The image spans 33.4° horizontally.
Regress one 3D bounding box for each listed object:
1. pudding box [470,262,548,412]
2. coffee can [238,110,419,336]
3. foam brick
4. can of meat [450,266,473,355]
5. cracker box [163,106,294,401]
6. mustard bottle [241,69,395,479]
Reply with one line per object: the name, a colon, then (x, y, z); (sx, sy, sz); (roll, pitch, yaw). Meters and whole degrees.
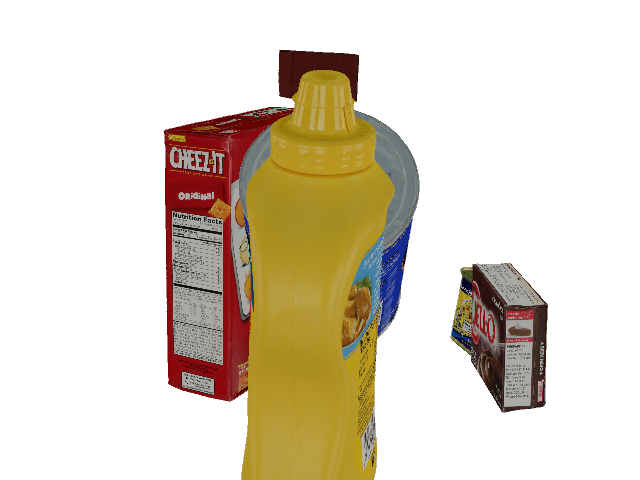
pudding box: (0.151, 0.076, 0.868); (0.039, 0.090, 0.113); (-4, 16, -6)
coffee can: (0.004, -0.001, 0.662); (0.103, 0.103, 0.140); (0, -28, 0)
foam brick: (-0.002, -0.179, 1.161); (0.078, 0.051, 0.053); (0, 11, -17)
can of meat: (0.190, 0.085, 1.190); (0.057, 0.084, 0.102); (4, 15, -20)
cracker box: (-0.060, 0.004, 0.890); (0.072, 0.214, 0.164); (8, 16, 26)
mustard bottle: (-0.001, 0.025, 0.440); (0.058, 0.192, 0.096); (8, 25, 11)
